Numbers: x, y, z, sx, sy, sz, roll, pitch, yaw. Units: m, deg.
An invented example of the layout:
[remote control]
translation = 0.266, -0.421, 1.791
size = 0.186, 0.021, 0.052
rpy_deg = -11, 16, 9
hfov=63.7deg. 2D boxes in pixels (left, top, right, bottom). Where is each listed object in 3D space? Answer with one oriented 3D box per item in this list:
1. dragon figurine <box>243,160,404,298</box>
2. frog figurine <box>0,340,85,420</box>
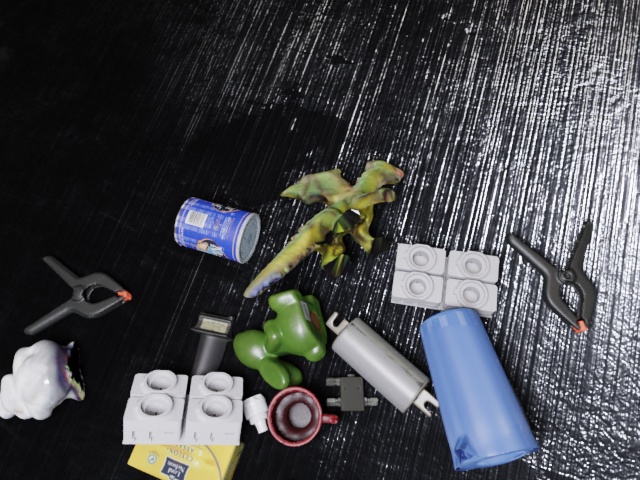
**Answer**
[dragon figurine]
translation = 0.003, -0.051, 1.015
size = 0.412, 0.119, 0.247
rpy_deg = -25, 37, -13
[frog figurine]
translation = -0.533, 0.264, 0.950
size = 0.160, 0.122, 0.138
rpy_deg = -18, 87, -13
